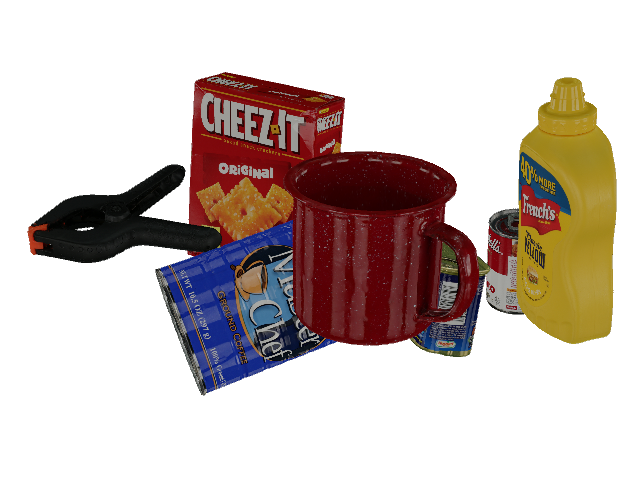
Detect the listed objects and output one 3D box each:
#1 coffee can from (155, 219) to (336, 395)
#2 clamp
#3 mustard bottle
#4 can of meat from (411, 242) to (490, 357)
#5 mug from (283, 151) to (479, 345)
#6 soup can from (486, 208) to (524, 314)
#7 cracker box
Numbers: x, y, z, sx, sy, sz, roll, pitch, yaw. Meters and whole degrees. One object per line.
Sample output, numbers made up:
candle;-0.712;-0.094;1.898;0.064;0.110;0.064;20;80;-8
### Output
coffee can;-0.043;0.046;0.817;0.140;0.103;0.103;-21;4;-10
clamp;-0.186;-0.024;0.995;0.171;0.039;0.120;-5;36;-16
mustard bottle;0.180;-0.026;0.786;0.058;0.192;0.096;-11;28;-12
can of meat;0.110;0.050;0.981;0.057;0.084;0.102;5;15;-14
mug;0.035;0.008;0.579;0.117;0.081;0.093;19;30;35
soup can;0.223;0.024;1.209;0.068;0.102;0.068;-2;29;1
cracker box;-0.067;-0.069;1.218;0.164;0.214;0.072;16;24;25
